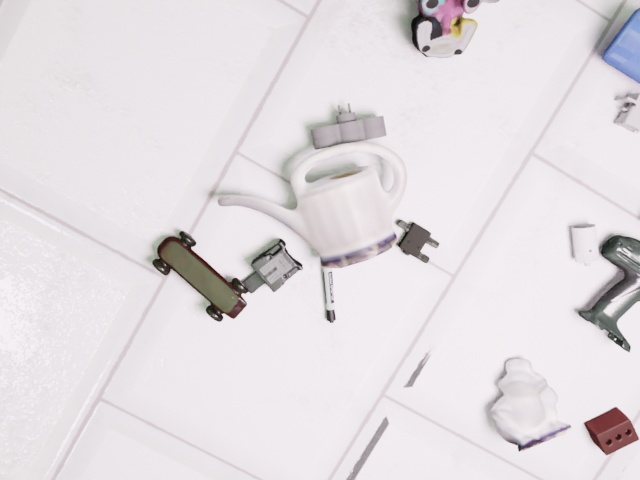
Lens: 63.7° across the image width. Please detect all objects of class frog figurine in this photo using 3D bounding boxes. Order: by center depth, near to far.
[{"bbox_3d":[0.406,0.327,1.037,0.137,0.121,0.162,-26,63,10],"label":"frog figurine"}]

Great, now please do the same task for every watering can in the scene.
[{"bbox_3d":[0.003,-0.048,0.958,0.347,0.105,0.223,-19,100,5],"label":"watering can"}]
